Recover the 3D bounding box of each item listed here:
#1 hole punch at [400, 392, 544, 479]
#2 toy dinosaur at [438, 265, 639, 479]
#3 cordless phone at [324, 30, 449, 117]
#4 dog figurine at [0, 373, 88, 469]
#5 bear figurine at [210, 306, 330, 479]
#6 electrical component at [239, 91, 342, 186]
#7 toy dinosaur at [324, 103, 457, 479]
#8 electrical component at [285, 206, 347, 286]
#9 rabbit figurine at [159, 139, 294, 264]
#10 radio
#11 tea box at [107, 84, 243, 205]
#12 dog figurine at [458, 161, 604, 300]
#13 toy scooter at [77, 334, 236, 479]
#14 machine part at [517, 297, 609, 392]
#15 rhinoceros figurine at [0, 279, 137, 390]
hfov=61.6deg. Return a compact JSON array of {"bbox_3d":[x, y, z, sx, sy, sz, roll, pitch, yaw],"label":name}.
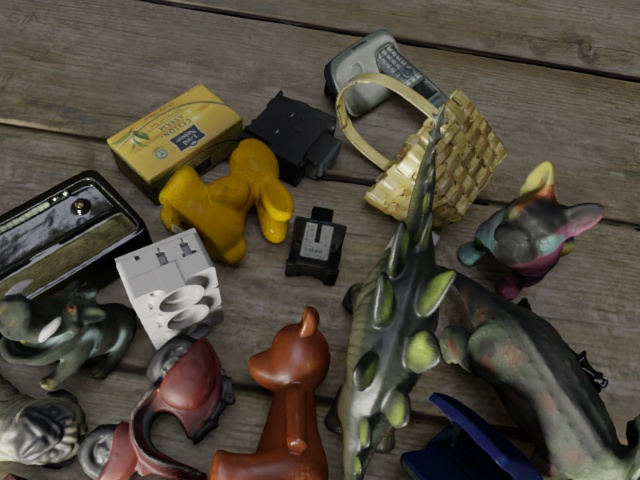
[{"bbox_3d":[0.164,0.222,0.554,0.115,0.092,0.142,11,13,-35],"label":"hole punch"},{"bbox_3d":[0.240,0.155,0.585,0.131,0.192,0.405,-26,67,-21],"label":"toy dinosaur"},{"bbox_3d":[0.109,-0.235,0.861,0.146,0.088,0.184,-39,75,-24],"label":"cordless phone"},{"bbox_3d":[-0.356,0.167,0.585,0.190,0.121,0.172,-1,63,-22],"label":"dog figurine"},{"bbox_3d":[-0.049,0.176,0.583,0.132,0.120,0.196,0,60,-9],"label":"bear figurine"},{"bbox_3d":[-0.038,-0.150,0.810,0.134,0.058,0.115,28,64,11],"label":"electrical component"},{"bbox_3d":[0.086,0.077,0.595,0.105,0.198,0.471,12,69,-2],"label":"toy dinosaur"},{"bbox_3d":[-0.002,-0.002,0.734,0.075,0.047,0.119,14,61,2],"label":"electrical component"},{"bbox_3d":[-0.109,-0.063,0.717,0.162,0.121,0.173,30,61,6],"label":"rabbit figurine"},{"bbox_3d":[-0.341,0.018,0.673,0.229,0.073,0.131,-35,69,-23],"label":"radio"},{"bbox_3d":[-0.205,-0.141,0.782,0.098,0.068,0.169,40,63,17],"label":"tea box"},{"bbox_3d":[0.278,-0.021,0.675,0.191,0.219,0.108,-33,72,-21],"label":"dog figurine"},{"bbox_3d":[-0.154,0.201,0.587,0.135,0.075,0.184,33,64,10],"label":"toy scooter"},{"bbox_3d":[0.297,0.134,0.676,0.039,0.084,0.139,-45,61,5],"label":"machine part"},{"bbox_3d":[-0.266,0.097,0.575,0.112,0.190,0.073,-43,71,3],"label":"rhinoceros figurine"}]
